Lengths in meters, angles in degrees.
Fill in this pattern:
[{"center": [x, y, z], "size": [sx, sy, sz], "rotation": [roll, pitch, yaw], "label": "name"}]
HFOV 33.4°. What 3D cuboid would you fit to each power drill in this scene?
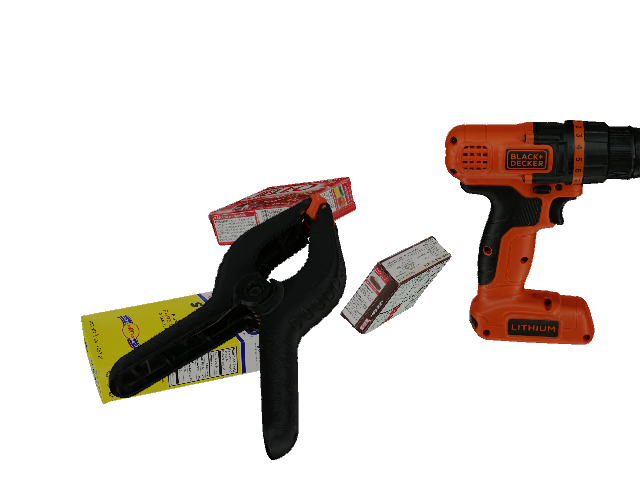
[{"center": [0.196, -0.009, 0.892], "size": [0.184, 0.188, 0.057], "rotation": [2, 18, 10], "label": "power drill"}]

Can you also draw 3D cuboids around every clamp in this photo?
[{"center": [-0.029, 0.047, 0.619], "size": [0.120, 0.171, 0.039], "rotation": [28, -26, 25], "label": "clamp"}]

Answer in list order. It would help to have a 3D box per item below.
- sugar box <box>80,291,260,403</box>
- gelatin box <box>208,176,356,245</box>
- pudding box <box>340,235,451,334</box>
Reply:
[{"center": [-0.128, 0.093, 1.000], "size": [0.176, 0.048, 0.093], "rotation": [-13, 34, -15], "label": "sugar box"}, {"center": [-0.030, -0.023, 0.821], "size": [0.089, 0.030, 0.073], "rotation": [-4, 16, 42], "label": "gelatin box"}, {"center": [0.085, 0.049, 1.185], "size": [0.039, 0.090, 0.113], "rotation": [45, 38, 16], "label": "pudding box"}]
